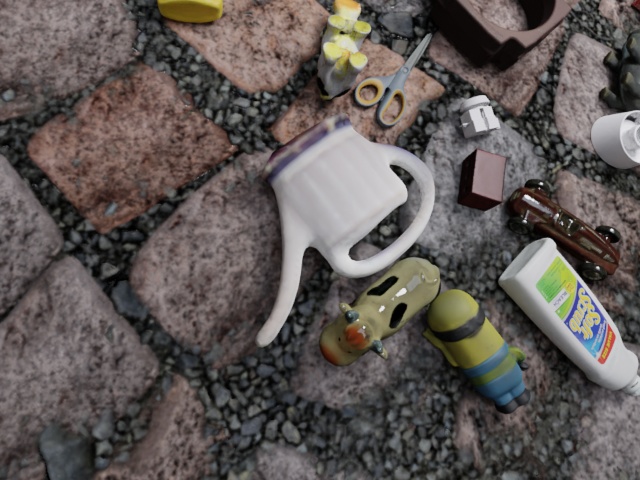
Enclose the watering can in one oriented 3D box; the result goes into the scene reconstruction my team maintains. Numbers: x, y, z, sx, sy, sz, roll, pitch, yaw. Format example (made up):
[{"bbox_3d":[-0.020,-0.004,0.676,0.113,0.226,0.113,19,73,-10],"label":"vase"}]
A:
[{"bbox_3d":[0.002,-0.036,0.707,0.351,0.102,0.225,-37,83,-19],"label":"watering can"}]
